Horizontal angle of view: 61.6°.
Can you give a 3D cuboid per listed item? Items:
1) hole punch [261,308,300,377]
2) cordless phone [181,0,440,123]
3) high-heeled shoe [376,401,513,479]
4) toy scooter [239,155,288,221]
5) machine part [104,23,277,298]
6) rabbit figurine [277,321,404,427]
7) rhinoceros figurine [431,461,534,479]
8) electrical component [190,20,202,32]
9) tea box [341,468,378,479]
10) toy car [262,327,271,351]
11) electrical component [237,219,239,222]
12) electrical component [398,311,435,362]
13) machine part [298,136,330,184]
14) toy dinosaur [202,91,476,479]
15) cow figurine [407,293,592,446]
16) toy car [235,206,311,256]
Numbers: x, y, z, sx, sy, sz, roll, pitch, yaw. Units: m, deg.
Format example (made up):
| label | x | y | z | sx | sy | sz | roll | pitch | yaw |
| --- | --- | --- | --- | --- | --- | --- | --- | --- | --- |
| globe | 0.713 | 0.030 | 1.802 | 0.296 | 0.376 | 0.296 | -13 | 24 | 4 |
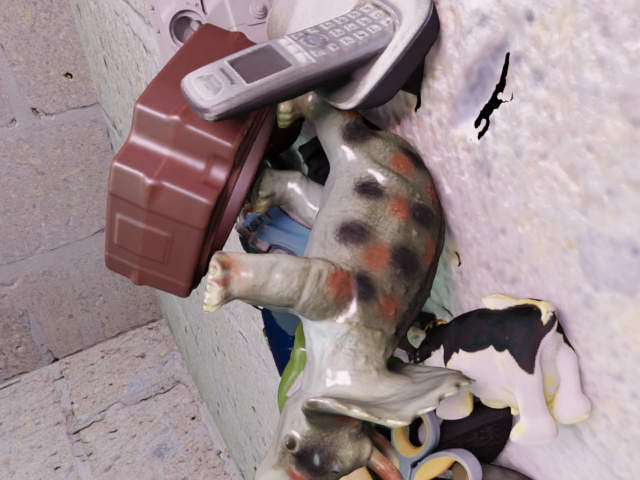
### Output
| label | x | y | z | sx | sy | sz | roll | pitch | yaw |
| --- | --- | --- | --- | --- | --- | --- | --- | --- | --- |
| hole punch | -0.007 | 0.125 | 0.703 | 0.116 | 0.092 | 0.142 | -1 | 105 | 53 |
| cordless phone | -0.023 | -0.142 | 0.392 | 0.147 | 0.184 | 0.088 | 52 | 156 | 35 |
| high-heeled shoe | 0.106 | 0.165 | 0.560 | 0.248 | 0.086 | 0.145 | -51 | 30 | 45 |
| toy scooter | -0.069 | -0.036 | 0.729 | 0.135 | 0.075 | 0.183 | -101 | 5 | -82 |
| machine part | -0.105 | -0.066 | 0.479 | 0.201 | 0.087 | 0.201 | 118 | 171 | -47 |
| rabbit figurine | 0.028 | 0.138 | 0.577 | 0.121 | 0.170 | 0.159 | 22 | 118 | 5 |
| rhinoceros figurine | 0.134 | 0.256 | 0.502 | 0.190 | 0.112 | 0.073 | 125 | 144 | -49 |
| electrical component | -0.119 | -0.184 | 0.591 | 0.102 | 0.045 | 0.078 | 49 | 121 | 35 |
| tea box | 0.051 | 0.315 | 0.613 | 0.170 | 0.068 | 0.098 | 58 | 177 | 21 |
| toy car | -0.025 | 0.195 | 0.814 | 0.053 | 0.089 | 0.201 | 35 | 139 | 59 |
| electrical component | -0.105 | -0.036 | 0.842 | 0.075 | 0.048 | 0.119 | 37 | 142 | 53 |
| electrical component | 0.096 | 0.092 | 0.539 | 0.063 | 0.021 | 0.094 | 2 | 111 | 65 |
| machine part | -0.007 | -0.055 | 0.624 | 0.138 | 0.039 | 0.084 | 96 | 154 | -51 |
| toy dinosaur | 0.031 | -0.004 | 0.418 | 0.131 | 0.192 | 0.405 | 119 | 170 | -60 |
| cow figurine | 0.120 | 0.089 | 0.422 | 0.167 | 0.068 | 0.098 | -8 | 94 | 63 |
| toy car | -0.001 | -0.002 | 0.561 | 0.103 | 0.161 | 0.109 | -61 | 27 | 3 |
